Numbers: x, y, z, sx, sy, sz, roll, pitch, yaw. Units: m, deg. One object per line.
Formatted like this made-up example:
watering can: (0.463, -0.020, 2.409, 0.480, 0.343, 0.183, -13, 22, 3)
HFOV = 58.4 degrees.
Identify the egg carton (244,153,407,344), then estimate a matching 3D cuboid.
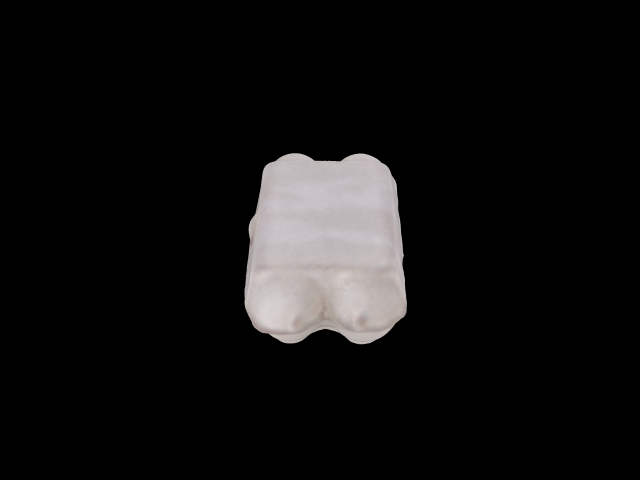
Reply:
egg carton: (0.004, 0.001, 0.400, 0.107, 0.069, 0.150, 0, 51, 0)
